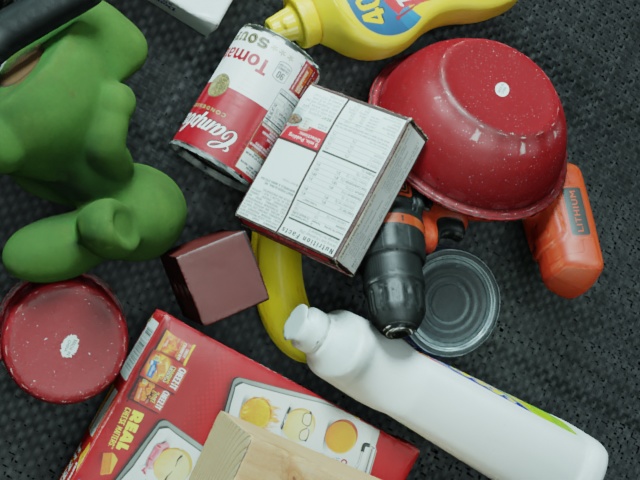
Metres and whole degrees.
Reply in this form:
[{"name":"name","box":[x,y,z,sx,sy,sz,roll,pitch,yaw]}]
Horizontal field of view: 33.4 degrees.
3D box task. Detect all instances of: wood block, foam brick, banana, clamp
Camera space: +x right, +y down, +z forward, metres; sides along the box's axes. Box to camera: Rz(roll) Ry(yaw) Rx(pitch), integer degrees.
[{"name":"wood block","box":[0.016,0.199,0.700,0.206,0.091,0.090,26,85,-16]},{"name":"foam brick","box":[-0.075,0.025,0.752,0.051,0.078,0.053,-22,97,-16]},{"name":"banana","box":[-0.020,0.007,0.791,0.069,0.037,0.198,-8,95,-34]},{"name":"clamp","box":[-0.219,-0.125,0.673,0.171,0.120,0.039,-38,119,-9]}]

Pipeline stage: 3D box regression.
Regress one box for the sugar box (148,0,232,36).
[{"name":"sugar box","box":[-0.073,-0.246,0.765,0.093,0.048,0.176,30,82,-14]}]

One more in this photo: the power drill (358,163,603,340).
[{"name":"power drill","box":[0.110,-0.006,0.779,0.187,0.057,0.184,8,57,-20]}]

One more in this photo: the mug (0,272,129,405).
[{"name":"mug","box":[-0.185,0.067,0.720,0.117,0.082,0.093,-4,92,-15]}]

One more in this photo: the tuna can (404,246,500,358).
[{"name":"tuna can","box":[0.094,0.047,0.821,0.086,0.034,0.086,0,91,-15]}]

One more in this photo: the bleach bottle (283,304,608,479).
[{"name":"bleach bottle","box":[0.085,0.116,0.768,0.250,0.103,0.068,31,87,-23]}]

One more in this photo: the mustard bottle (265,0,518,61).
[{"name":"mustard bottle","box":[0.049,-0.187,0.792,0.191,0.058,0.096,-23,87,-13]}]

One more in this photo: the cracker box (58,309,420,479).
[{"name":"cracker box","box":[-0.063,0.170,0.762,0.213,0.072,0.164,30,84,-15]}]

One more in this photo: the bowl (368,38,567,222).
[{"name":"bowl","box":[0.119,-0.094,0.773,0.162,0.055,0.162,10,54,-15]}]

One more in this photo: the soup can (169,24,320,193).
[{"name":"soup can","box":[-0.052,-0.093,0.761,0.068,0.069,0.102,32,83,-14]}]

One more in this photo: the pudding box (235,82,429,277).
[{"name":"pudding box","box":[0.007,-0.043,0.731,0.090,0.039,0.113,25,84,30]}]
